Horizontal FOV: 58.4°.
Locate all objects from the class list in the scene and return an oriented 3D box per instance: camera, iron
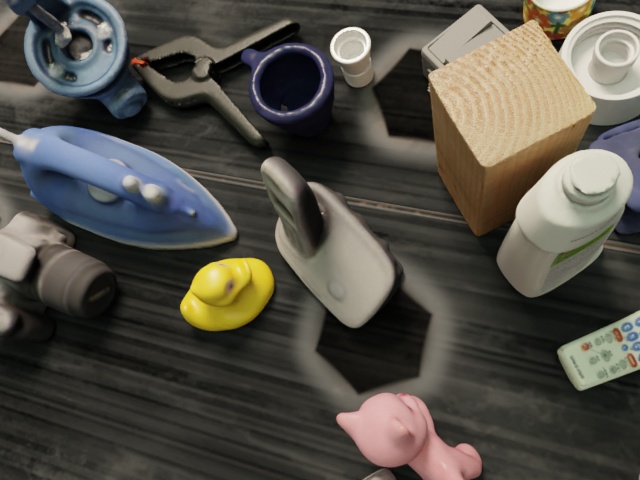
[{"bbox_3d":[-0.313,0.051,0.643,0.136,0.101,0.143,20,81,17],"label":"camera"},{"bbox_3d":[-0.224,-0.063,0.630,0.257,0.142,0.119,19,81,17],"label":"iron"}]

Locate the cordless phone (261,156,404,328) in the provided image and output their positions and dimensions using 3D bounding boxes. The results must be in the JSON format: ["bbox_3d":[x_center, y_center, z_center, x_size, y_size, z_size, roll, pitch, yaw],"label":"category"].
[{"bbox_3d":[0.005,0.002,0.537,0.094,0.185,0.147,-45,71,-1],"label":"cordless phone"}]

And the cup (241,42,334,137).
[{"bbox_3d":[-0.032,-0.160,0.635,0.117,0.095,0.092,36,86,19],"label":"cup"}]

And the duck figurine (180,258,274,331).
[{"bbox_3d":[-0.107,0.053,0.603,0.104,0.086,0.077,-29,72,5],"label":"duck figurine"}]

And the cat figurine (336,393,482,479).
[{"bbox_3d":[0.081,0.183,0.510,0.127,0.118,0.067,38,87,19],"label":"cat figurine"}]

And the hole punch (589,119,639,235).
[{"bbox_3d":[0.313,-0.069,0.533,0.108,0.091,0.101,-19,73,8],"label":"hole punch"}]

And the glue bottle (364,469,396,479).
[{"bbox_3d":[0.026,0.235,0.480,0.078,0.173,0.037,-34,71,3],"label":"glue bottle"}]

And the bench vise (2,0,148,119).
[{"bbox_3d":[-0.314,-0.249,0.656,0.207,0.220,0.121,34,86,19],"label":"bench vise"}]
